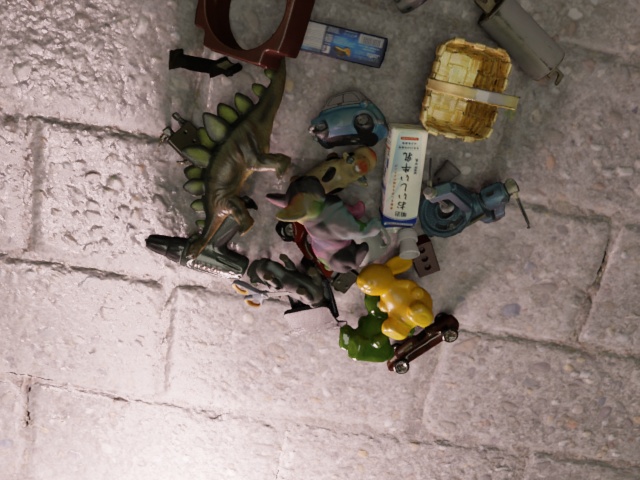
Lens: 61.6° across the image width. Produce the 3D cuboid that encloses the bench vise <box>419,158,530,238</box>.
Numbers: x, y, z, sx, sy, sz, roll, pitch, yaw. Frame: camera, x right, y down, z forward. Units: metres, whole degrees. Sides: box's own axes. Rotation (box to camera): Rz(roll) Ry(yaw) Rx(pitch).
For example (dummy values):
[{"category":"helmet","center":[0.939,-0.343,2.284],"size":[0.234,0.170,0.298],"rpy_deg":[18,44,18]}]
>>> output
[{"category":"bench vise","center":[0.291,-0.076,1.107],"size":[0.224,0.240,0.129],"rpy_deg":[-14,70,31]}]

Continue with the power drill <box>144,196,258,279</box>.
[{"category":"power drill","center":[-0.246,-0.022,1.176],"size":[0.232,0.086,0.207],"rpy_deg":[27,102,-9]}]

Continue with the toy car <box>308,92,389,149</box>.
[{"category":"toy car","center":[0.059,-0.248,1.098],"size":[0.162,0.109,0.103],"rpy_deg":[-3,79,14]}]

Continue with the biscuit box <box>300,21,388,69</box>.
[{"category":"biscuit box","center":[0.029,-0.389,1.061],"size":[0.203,0.063,0.059],"rpy_deg":[11,108,-6]}]

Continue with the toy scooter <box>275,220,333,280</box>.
[{"category":"toy scooter","center":[-0.002,-0.004,1.190],"size":[0.135,0.075,0.183],"rpy_deg":[-39,116,-11]}]

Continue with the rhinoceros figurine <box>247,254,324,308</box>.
[{"category":"rhinoceros figurine","center":[-0.077,0.086,1.184],"size":[0.191,0.112,0.073],"rpy_deg":[19,68,23]}]

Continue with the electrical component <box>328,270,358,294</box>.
[{"category":"electrical component","center":[0.057,0.093,1.253],"size":[0.094,0.021,0.063],"rpy_deg":[34,106,-13]}]

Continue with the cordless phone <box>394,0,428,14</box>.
[{"category":"cordless phone","center":[0.122,-0.501,0.977],"size":[0.184,0.147,0.088],"rpy_deg":[28,99,-14]}]

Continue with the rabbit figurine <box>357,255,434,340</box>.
[{"category":"rabbit figurine","center":[0.160,0.104,1.164],"size":[0.173,0.162,0.122],"rpy_deg":[33,140,-13]}]

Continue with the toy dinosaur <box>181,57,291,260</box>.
[{"category":"toy dinosaur","center":[-0.156,-0.177,1.071],"size":[0.198,0.105,0.471],"rpy_deg":[31,84,-10]}]

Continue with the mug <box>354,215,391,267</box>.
[{"category":"mug","center":[0.097,-0.008,1.179],"size":[0.110,0.081,0.107],"rpy_deg":[-20,106,48]}]

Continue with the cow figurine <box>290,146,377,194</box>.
[{"category":"cow figurine","center":[0.029,-0.133,1.117],"size":[0.195,0.127,0.085],"rpy_deg":[-29,110,11]}]

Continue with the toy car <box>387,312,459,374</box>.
[{"category":"toy car","center":[0.239,0.241,1.274],"size":[0.202,0.089,0.053],"rpy_deg":[-35,109,11]}]

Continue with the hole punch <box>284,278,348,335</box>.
[{"category":"hole punch","center":[-0.019,0.156,1.246],"size":[0.142,0.092,0.115],"rpy_deg":[-15,137,10]}]

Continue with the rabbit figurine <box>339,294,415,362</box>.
[{"category":"rabbit figurine","center":[0.138,0.193,1.244],"size":[0.159,0.121,0.170],"rpy_deg":[12,94,-10]}]

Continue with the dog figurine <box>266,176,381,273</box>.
[{"category":"dog figurine","center":[-0.006,-0.030,1.060],"size":[0.219,0.109,0.191],"rpy_deg":[11,122,-28]}]

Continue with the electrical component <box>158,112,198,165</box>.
[{"category":"electrical component","center":[-0.290,-0.206,1.130],"size":[0.102,0.045,0.078],"rpy_deg":[41,75,-17]}]

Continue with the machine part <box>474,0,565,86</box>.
[{"category":"machine part","center":[0.397,-0.398,1.059],"size":[0.243,0.079,0.079],"rpy_deg":[38,104,-13]}]

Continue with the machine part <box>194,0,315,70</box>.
[{"category":"machine part","center":[-0.119,-0.431,0.993],"size":[0.201,0.087,0.201],"rpy_deg":[24,105,19]}]

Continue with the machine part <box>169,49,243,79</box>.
[{"category":"machine part","center":[-0.229,-0.348,1.067],"size":[0.139,0.084,0.039],"rpy_deg":[12,125,4]}]
